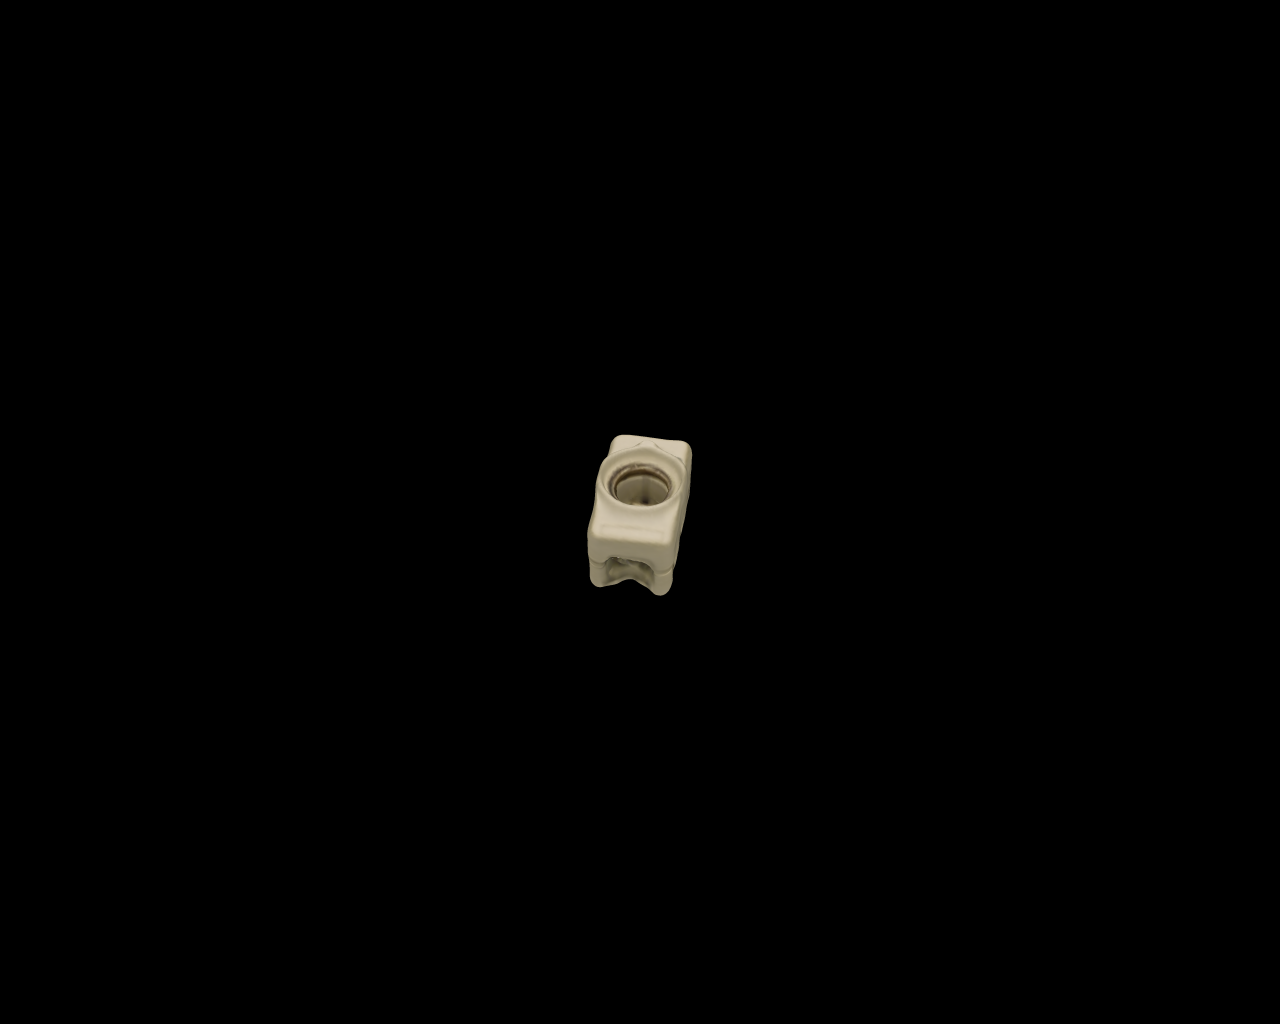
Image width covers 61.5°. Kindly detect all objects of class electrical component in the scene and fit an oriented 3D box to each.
[{"bbox_3d":[0.001,-0.003,0.650,0.050,0.090,0.055,7,-43,7],"label":"electrical component"}]
